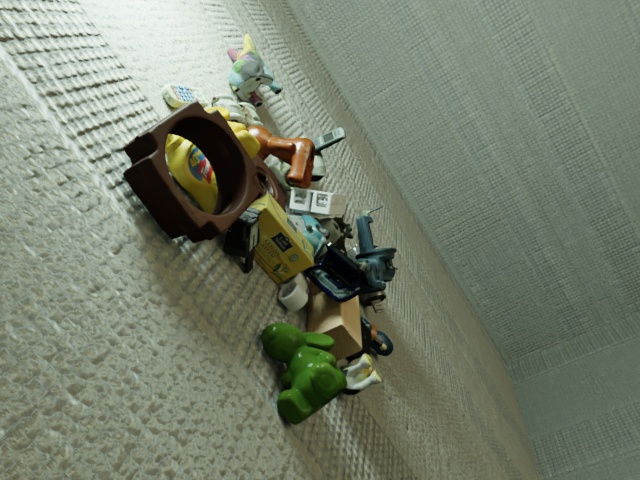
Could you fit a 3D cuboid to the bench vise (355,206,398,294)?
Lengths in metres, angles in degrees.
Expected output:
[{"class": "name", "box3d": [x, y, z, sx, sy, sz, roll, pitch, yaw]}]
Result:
[{"class": "bench vise", "box3d": [0.137, 0.030, 1.502, 0.223, 0.129, 0.240, 5, 72, -49]}]

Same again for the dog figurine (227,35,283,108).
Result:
[{"class": "dog figurine", "box3d": [-0.212, -0.500, 1.542, 0.191, 0.108, 0.219, 16, 44, -61]}]

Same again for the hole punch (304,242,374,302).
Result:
[{"class": "hole punch", "box3d": [0.038, 0.078, 1.174, 0.142, 0.092, 0.115, 37, -4, 22]}]

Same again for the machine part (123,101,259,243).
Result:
[{"class": "machine part", "box3d": [-0.211, -0.112, 0.902, 0.201, 0.087, 0.201, 58, 39, -21]}]

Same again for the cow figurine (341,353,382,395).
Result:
[{"class": "cow figurine", "box3d": [0.079, 0.299, 1.180, 0.068, 0.098, 0.167, 59, -1, 10]}]

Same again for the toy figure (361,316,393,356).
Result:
[{"class": "toy figure", "box3d": [0.139, 0.256, 1.431, 0.154, 0.064, 0.058, 44, 62, -31]}]

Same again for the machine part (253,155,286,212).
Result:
[{"class": "machine part", "box3d": [-0.142, -0.120, 1.241, 0.179, 0.056, 0.179, 53, 19, -27]}]

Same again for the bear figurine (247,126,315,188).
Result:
[{"class": "bear figurine", "box3d": [-0.115, -0.212, 1.340, 0.120, 0.196, 0.132, 31, 69, -83]}]

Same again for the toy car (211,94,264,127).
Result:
[{"class": "toy car", "box3d": [-0.206, -0.314, 1.350, 0.073, 0.056, 0.201, 63, 18, 8]}]

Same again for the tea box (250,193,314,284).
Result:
[{"class": "tea box", "box3d": [-0.097, -0.001, 1.117, 0.169, 0.098, 0.068, 50, 21, -25]}]

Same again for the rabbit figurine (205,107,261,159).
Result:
[{"class": "rabbit figurine", "box3d": [-0.217, -0.220, 1.106, 0.173, 0.122, 0.162, 31, 27, -23]}]

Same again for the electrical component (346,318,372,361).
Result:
[{"class": "electrical component", "box3d": [0.075, 0.223, 1.312, 0.114, 0.058, 0.134, 54, 20, -27]}]

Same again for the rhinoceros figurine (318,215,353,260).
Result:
[{"class": "rhinoceros figurine", "box3d": [0.036, -0.004, 1.457, 0.073, 0.112, 0.190, 46, 29, -33]}]

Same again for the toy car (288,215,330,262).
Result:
[{"class": "toy car", "box3d": [-0.050, -0.012, 1.257, 0.103, 0.109, 0.162, 27, 19, -25]}]

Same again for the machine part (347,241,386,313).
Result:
[{"class": "machine part", "box3d": [0.133, 0.108, 1.606, 0.079, 0.079, 0.243, 31, 36, -57]}]

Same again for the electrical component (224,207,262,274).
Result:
[{"class": "electrical component", "box3d": [-0.147, 0.001, 1.030, 0.075, 0.048, 0.119, -56, 159, -57]}]

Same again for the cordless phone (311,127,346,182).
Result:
[{"class": "cordless phone", "box3d": [0.005, -0.258, 1.630, 0.088, 0.184, 0.147, 48, 22, -47]}]

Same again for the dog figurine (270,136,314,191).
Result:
[{"class": "dog figurine", "box3d": [-0.073, -0.201, 1.503, 0.190, 0.121, 0.172, 8, 88, -89]}]

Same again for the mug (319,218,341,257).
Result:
[{"class": "mug", "box3d": [-0.003, -0.004, 1.357, 0.080, 0.107, 0.110, 49, 20, -30]}]

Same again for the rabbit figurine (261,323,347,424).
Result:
[{"class": "rabbit figurine", "box3d": [-0.027, 0.213, 0.965, 0.170, 0.121, 0.159, 51, 22, 16]}]
